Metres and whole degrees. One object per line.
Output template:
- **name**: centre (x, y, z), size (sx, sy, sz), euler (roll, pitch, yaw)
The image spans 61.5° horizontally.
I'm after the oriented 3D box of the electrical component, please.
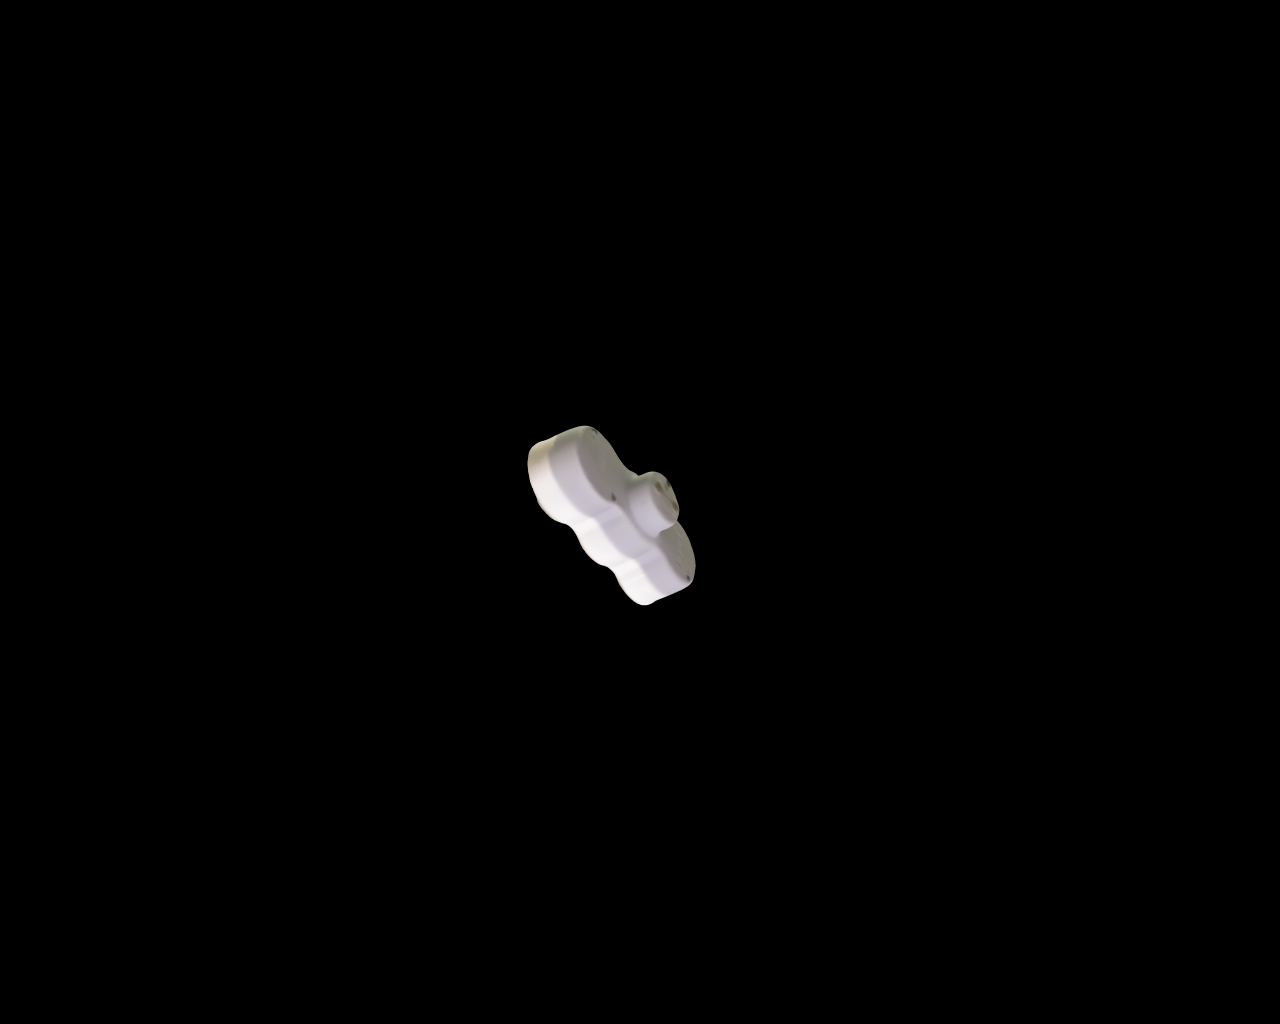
- **electrical component**: centre (0.001, -0.003, 0.650), size (0.073, 0.052, 0.138), euler (-24, -50, 22)
